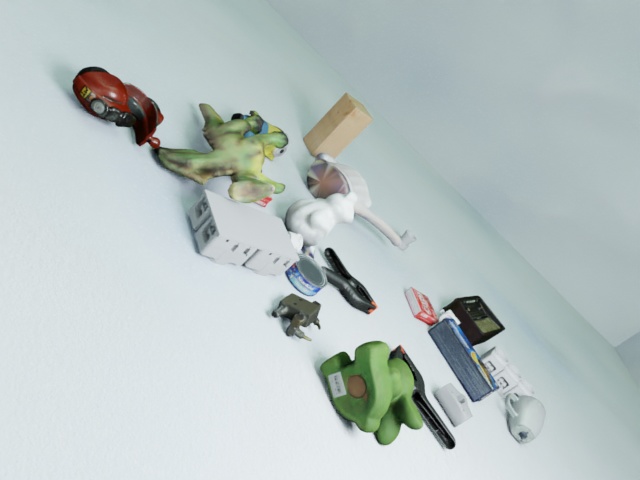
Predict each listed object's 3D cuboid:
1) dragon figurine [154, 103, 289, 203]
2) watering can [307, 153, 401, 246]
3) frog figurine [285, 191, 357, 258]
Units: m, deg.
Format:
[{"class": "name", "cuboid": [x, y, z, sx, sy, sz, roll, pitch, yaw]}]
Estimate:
[{"class": "dragon figurine", "cuboid": [-0.208, -0.182, 1.014, 0.415, 0.120, 0.244, 36, 30, 32]}, {"class": "watering can", "cuboid": [0.089, -0.117, 1.432, 0.351, 0.102, 0.225, 52, 24, 16]}, {"class": "frog figurine", "cuboid": [0.003, -0.056, 1.117, 0.122, 0.157, 0.140, 42, 23, -8]}]
